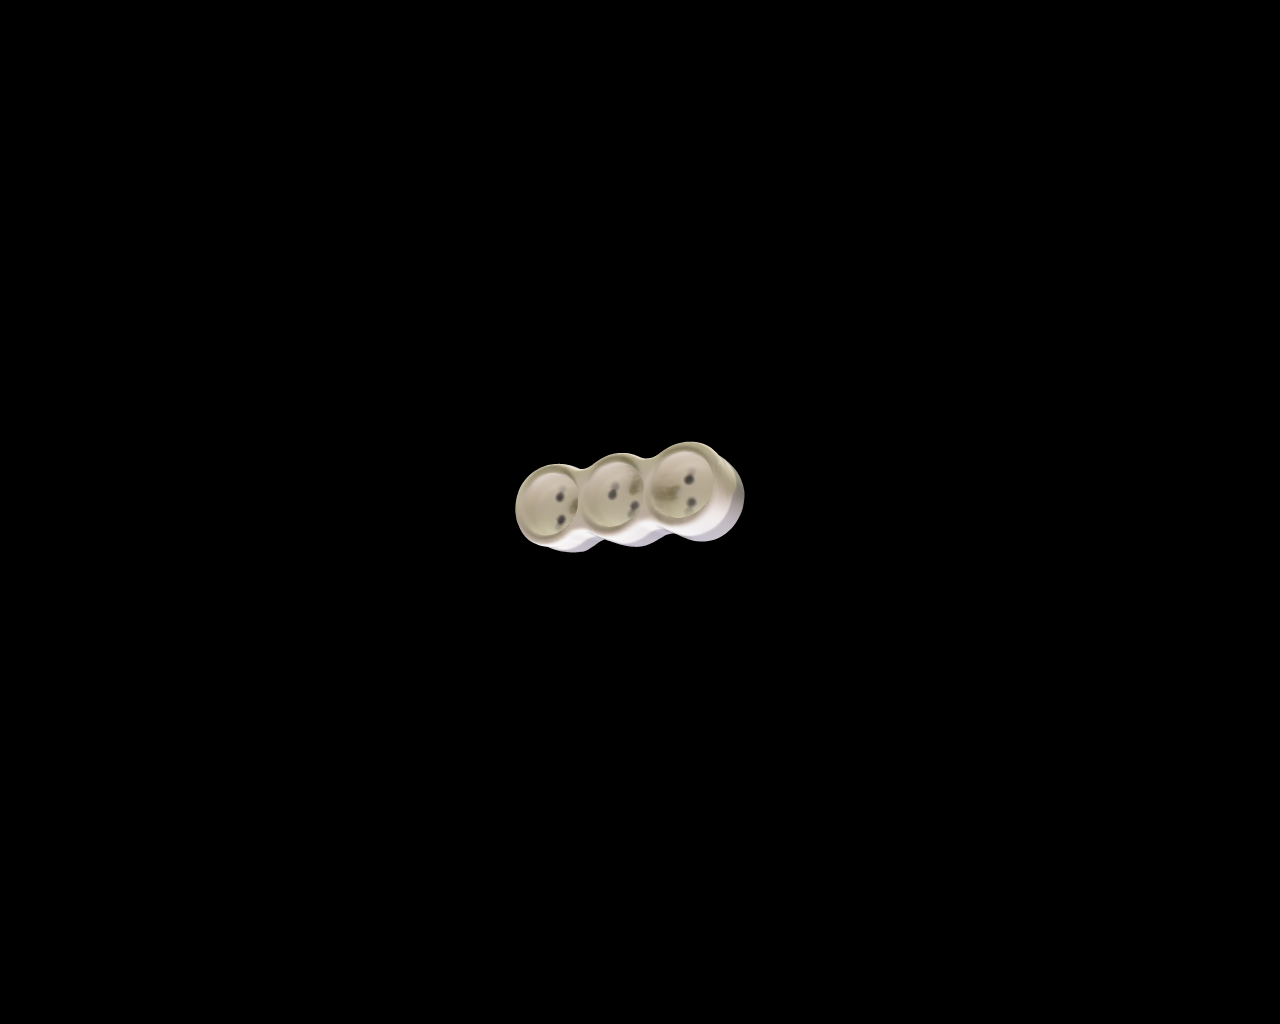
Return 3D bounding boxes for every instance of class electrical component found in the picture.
[{"bbox_3d":[0.001,-0.003,0.650,0.138,0.052,0.073,-7,-15,26],"label":"electrical component"}]
